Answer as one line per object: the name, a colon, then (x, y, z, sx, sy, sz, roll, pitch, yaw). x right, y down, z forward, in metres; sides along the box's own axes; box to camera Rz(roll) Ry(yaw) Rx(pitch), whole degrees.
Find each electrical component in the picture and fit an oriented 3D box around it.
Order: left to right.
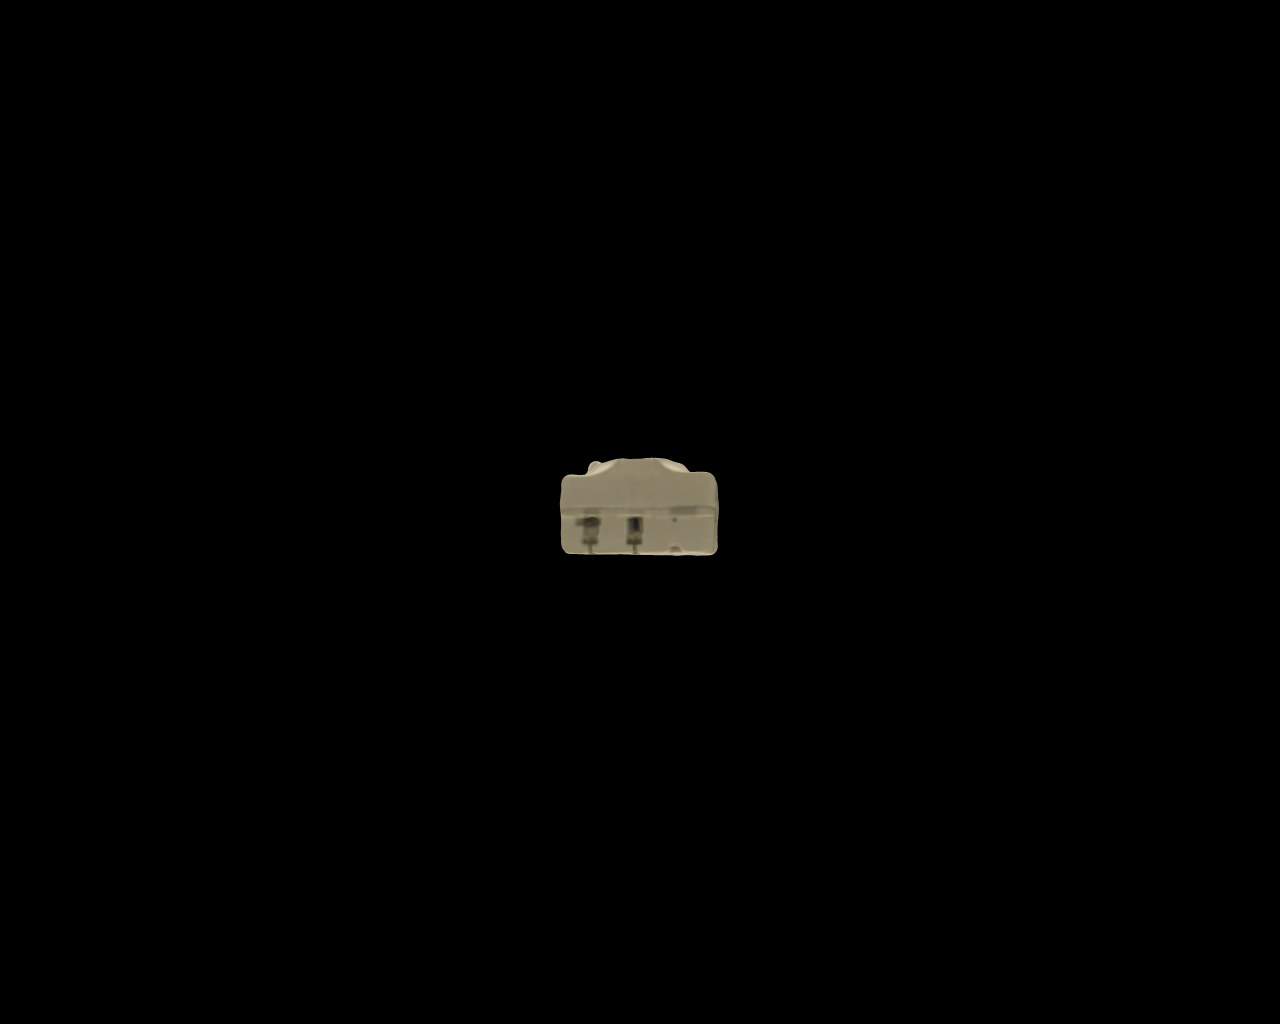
electrical component: (0.001, -0.003, 0.650, 0.089, 0.055, 0.050, 0, -4, 7)
